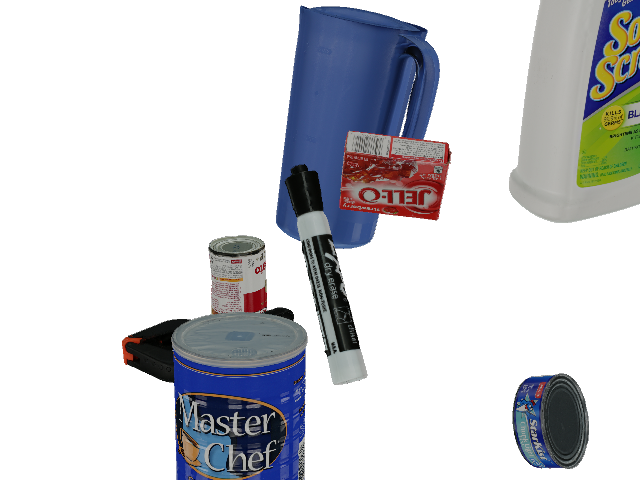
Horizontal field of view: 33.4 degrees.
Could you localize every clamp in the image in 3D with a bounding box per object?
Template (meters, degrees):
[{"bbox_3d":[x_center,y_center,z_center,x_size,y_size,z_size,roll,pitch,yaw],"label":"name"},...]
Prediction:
[{"bbox_3d":[-0.101,0.100,1.032,0.171,0.039,0.120,7,27,4],"label":"clamp"}]

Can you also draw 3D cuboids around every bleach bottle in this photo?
[{"bbox_3d":[0.173,-0.140,0.653,0.102,0.251,0.068,-14,31,-19],"label":"bleach bottle"}]

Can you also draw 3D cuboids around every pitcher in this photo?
[{"bbox_3d":[0.032,-0.116,1.113,0.145,0.243,0.149,9,16,-3],"label":"pitcher"}]

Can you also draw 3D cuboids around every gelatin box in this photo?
[{"bbox_3d":[0.063,-0.054,0.915,0.089,0.030,0.073,8,-39,3],"label":"gelatin box"}]

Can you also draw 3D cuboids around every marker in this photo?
[{"bbox_3d":[0.002,0.017,0.575,0.020,0.121,0.020,-13,-12,-3],"label":"marker"}]

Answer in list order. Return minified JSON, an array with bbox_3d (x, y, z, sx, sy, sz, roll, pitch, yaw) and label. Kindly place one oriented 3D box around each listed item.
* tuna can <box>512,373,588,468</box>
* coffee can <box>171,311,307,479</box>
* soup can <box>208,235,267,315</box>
[{"bbox_3d":[0.211,0.166,0.979,0.034,0.086,0.085,-10,-7,40],"label":"tuna can"},{"bbox_3d":[-0.062,0.138,0.824,0.103,0.140,0.103,1,15,0],"label":"coffee can"},{"bbox_3d":[-0.097,0.052,1.258,0.068,0.102,0.068,-1,19,0],"label":"soup can"}]
